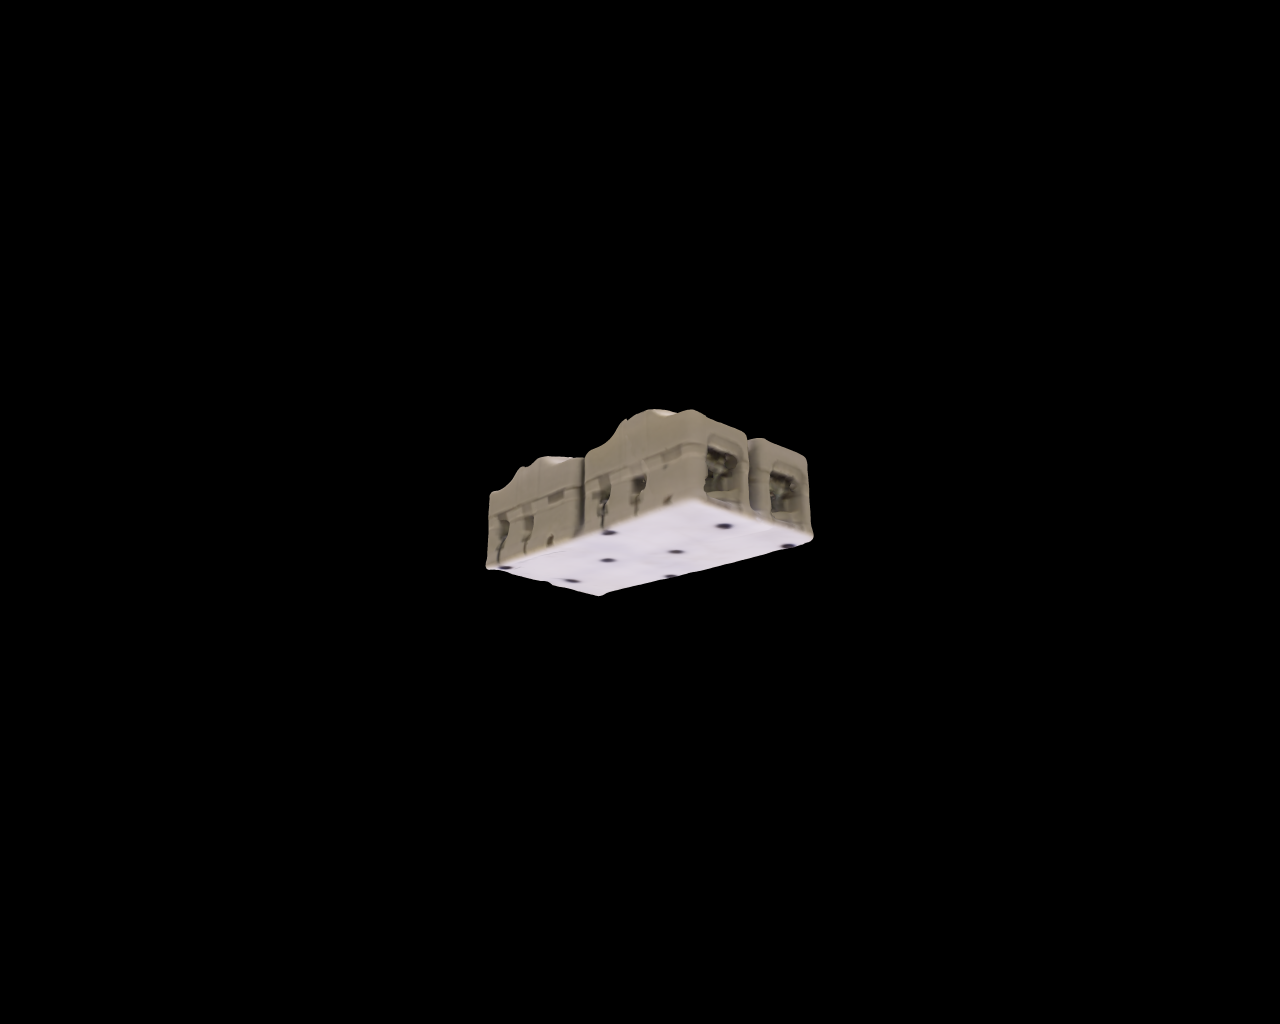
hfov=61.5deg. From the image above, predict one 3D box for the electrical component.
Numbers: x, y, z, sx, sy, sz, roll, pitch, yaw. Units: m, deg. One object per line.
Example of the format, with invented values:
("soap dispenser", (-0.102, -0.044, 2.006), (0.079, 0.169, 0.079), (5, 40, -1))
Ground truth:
("electrical component", (0.001, -0.003, 0.650), (0.105, 0.060, 0.186), (17, -25, -41))
